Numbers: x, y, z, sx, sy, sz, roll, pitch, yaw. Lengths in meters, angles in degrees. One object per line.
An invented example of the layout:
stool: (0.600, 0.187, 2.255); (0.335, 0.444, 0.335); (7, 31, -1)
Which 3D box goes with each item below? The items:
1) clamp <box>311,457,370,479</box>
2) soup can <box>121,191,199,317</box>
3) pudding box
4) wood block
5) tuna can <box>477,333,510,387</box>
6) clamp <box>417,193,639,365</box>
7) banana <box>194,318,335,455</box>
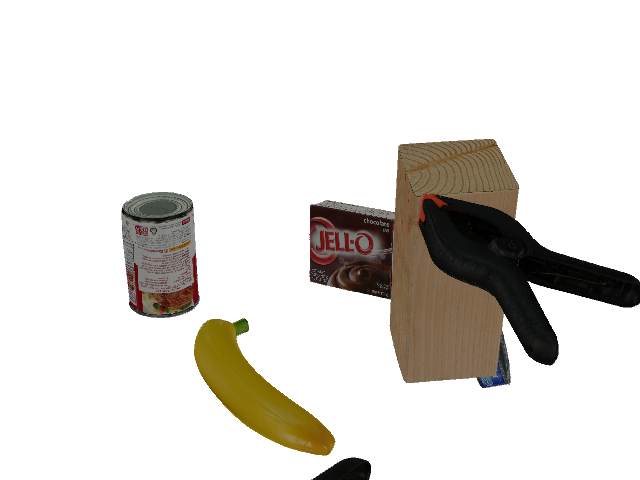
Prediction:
clamp: (-0.051, 0.194, 0.635); (0.210, 0.036, 0.164); (-4, 28, 1)
soup can: (-0.152, 0.013, 1.012); (0.068, 0.102, 0.068); (0, 24, 0)
pudding box: (0.041, 0.008, 1.173); (0.114, 0.090, 0.039); (10, 19, 33)
wood block: (0.116, 0.021, 0.970); (0.090, 0.206, 0.090); (-4, 34, -5)
tuna can: (0.199, 0.130, 1.261); (0.034, 0.086, 0.086); (-12, -3, 15)
clamp: (0.146, 0.016, 0.771); (0.120, 0.039, 0.172); (-12, 44, -36)
banana: (-0.057, 0.109, 0.850); (0.069, 0.037, 0.198); (-7, 29, -23)
